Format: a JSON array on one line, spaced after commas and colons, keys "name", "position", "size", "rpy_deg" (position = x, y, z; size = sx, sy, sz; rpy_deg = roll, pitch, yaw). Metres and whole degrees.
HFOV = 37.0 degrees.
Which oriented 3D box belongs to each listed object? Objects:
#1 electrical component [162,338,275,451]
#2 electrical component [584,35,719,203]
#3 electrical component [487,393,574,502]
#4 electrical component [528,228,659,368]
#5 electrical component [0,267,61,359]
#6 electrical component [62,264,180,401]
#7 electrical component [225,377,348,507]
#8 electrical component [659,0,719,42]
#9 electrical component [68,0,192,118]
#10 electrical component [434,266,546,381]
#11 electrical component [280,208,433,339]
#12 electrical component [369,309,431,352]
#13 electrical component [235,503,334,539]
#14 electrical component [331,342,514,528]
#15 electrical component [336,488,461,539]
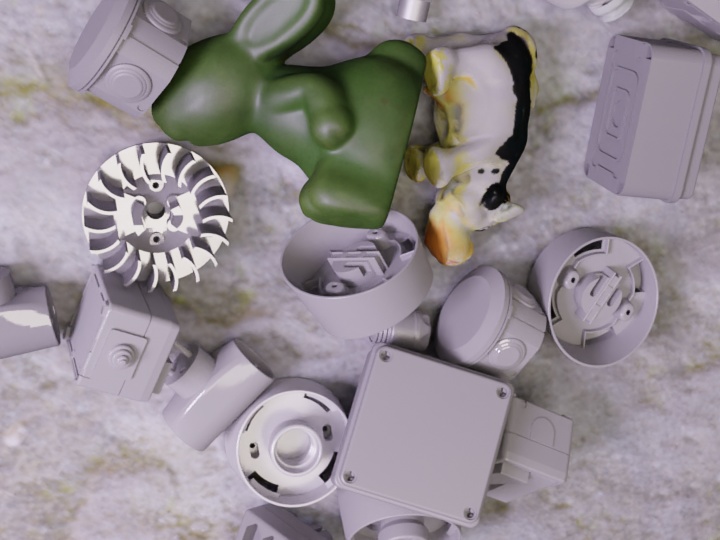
[{"name": "electrical component", "position": [-0.117, 0.081, 0.792], "size": [0.077, 0.044, 0.079], "rpy_deg": [-45, 114, 4]}, {"name": "electrical component", "position": [0.216, -0.112, 0.795], "size": [0.057, 0.078, 0.113], "rpy_deg": [4, 108, -13]}, {"name": "electrical component", "position": [0.114, 0.145, 0.852], "size": [0.062, 0.096, 0.061], "rpy_deg": [23, 62, -21]}, {"name": "electrical component", "position": [0.182, 0.019, 0.839], "size": [0.099, 0.064, 0.099], "rpy_deg": [-5, 110, -13]}, {"name": "electrical component", "position": [-0.253, 0.023, 0.736], "size": [0.077, 0.044, 0.079], "rpy_deg": [-13, 112, -10]}, {"name": "electrical component", "position": [-0.161, 0.046, 0.740], "size": [0.061, 0.096, 0.061], "rpy_deg": [19, 103, -26]}, {"name": "electrical component", "position": [-0.053, 0.133, 0.831], "size": [0.099, 0.064, 0.099], "rpy_deg": [-1, 95, -12]}, {"name": "electrical component", "position": [0.282, -0.247, 0.773], "size": [0.089, 0.061, 0.150], "rpy_deg": [27, 100, -22]}, {"name": "electrical component", "position": [-0.148, -0.141, 0.687], "size": [0.051, 0.080, 0.080], "rpy_deg": [29, 99, -27]}, {"name": "electrical component", "position": [0.098, 0.042, 0.817], "size": [0.051, 0.080, 0.080], "rpy_deg": [27, 100, -26]}, {"name": "electrical component", "position": [0.000, 0.000, 0.769], "size": [0.099, 0.099, 0.064], "rpy_deg": [-31, 120, -3]}, {"name": "electrical component", "position": [0.021, 0.045, 0.822], "size": [0.061, 0.035, 0.035], "rpy_deg": [7, 107, -15]}, {"name": "electrical component", "position": [-0.045, 0.223, 0.852], "size": [0.076, 0.083, 0.047], "rpy_deg": [0, 114, -56]}, {"name": "electrical component", "position": [0.045, 0.121, 0.789], "size": [0.109, 0.056, 0.108], "rpy_deg": [18, 78, -3]}, {"name": "electrical component", "position": [0.032, 0.191, 0.853], "size": [0.099, 0.064, 0.099], "rpy_deg": [-3, 140, -3]}]
